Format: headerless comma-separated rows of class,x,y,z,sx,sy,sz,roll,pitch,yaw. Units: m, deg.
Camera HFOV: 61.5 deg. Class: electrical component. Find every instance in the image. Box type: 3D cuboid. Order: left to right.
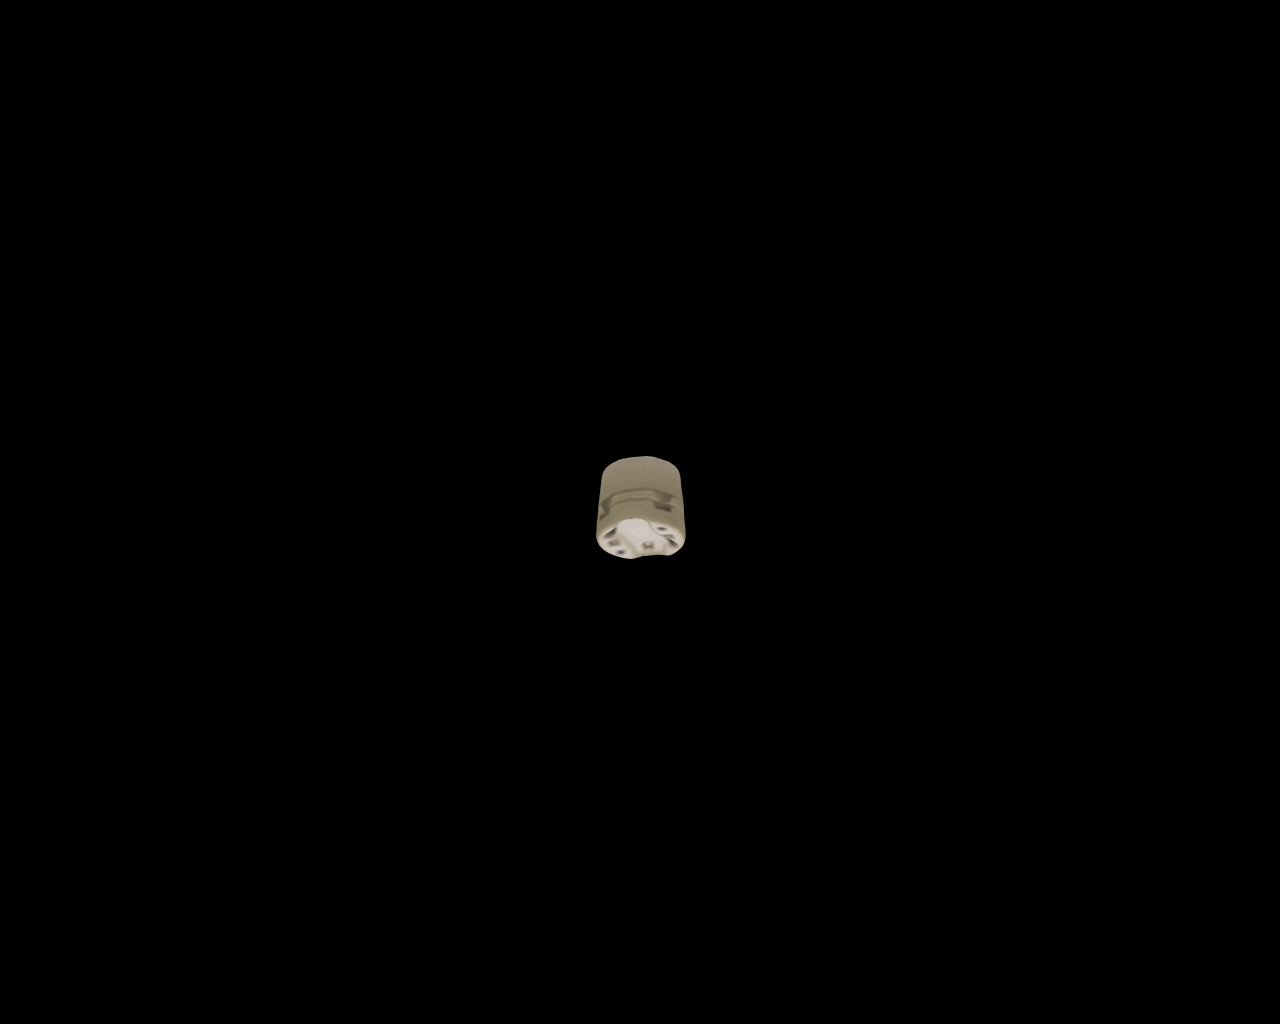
electrical component,0.001,-0.003,0.650,0.055,0.047,0.055,0,-29,0
